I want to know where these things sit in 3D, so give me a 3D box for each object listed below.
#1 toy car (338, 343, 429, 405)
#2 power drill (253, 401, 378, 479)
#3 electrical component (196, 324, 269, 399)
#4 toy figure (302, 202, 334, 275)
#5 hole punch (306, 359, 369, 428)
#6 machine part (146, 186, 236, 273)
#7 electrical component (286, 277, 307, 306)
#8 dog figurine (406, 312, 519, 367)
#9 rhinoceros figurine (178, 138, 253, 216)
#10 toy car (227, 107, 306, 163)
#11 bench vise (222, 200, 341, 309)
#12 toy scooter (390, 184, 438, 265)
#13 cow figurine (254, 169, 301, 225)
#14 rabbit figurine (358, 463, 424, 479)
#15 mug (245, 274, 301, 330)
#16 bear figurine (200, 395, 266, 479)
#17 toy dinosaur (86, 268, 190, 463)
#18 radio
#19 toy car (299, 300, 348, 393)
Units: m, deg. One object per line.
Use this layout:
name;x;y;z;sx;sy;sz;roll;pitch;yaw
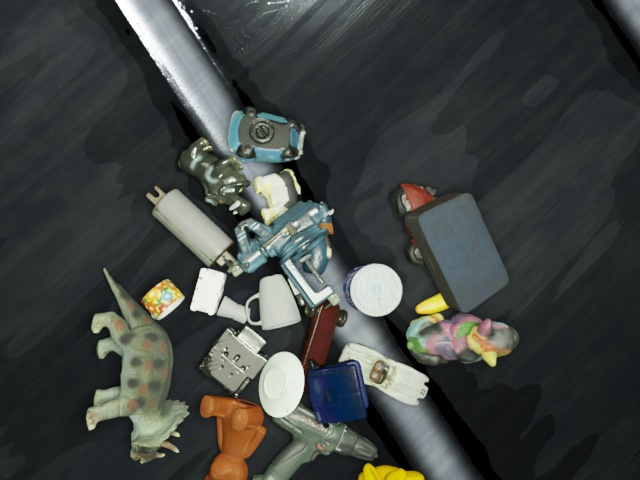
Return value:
toy car;0.136;0.284;1.145;0.202;0.056;0.073;25;84;-1
power drill;-0.023;0.456;1.111;0.232;0.086;0.207;35;88;1
electrical component;-0.175;0.246;1.130;0.115;0.058;0.134;38;85;-2
toy figure;-0.004;-0.004;1.160;0.064;0.058;0.154;11;80;-8
hole punch;0.035;0.302;1.068;0.116;0.092;0.142;-13;86;0
machine part;-0.267;-0.025;1.135;0.243;0.079;0.079;42;84;1
electrical component;-0.054;0.096;1.144;0.021;0.063;0.094;-25;91;-5
dog figurine;0.284;0.201;1.080;0.192;0.219;0.108;-3;83;-4
rhinoceros figurine;-0.218;-0.132;1.148;0.190;0.073;0.112;40;83;1
toy car;-0.115;-0.213;1.145;0.162;0.103;0.109;6;83;-7
bench vise;-0.056;0.043;1.060;0.224;0.129;0.240;-35;82;-15
toy scooter;0.236;-0.043;1.168;0.135;0.075;0.183;-16;90;-5
cow figurine;-0.079;-0.065;1.157;0.098;0.068;0.167;-16;88;-10
rabbit figurine;0.142;0.513;1.071;0.162;0.173;0.122;35;88;-5
mug;-0.104;0.132;1.136;0.110;0.080;0.107;-11;75;-4
bear figurine;-0.188;0.423;1.085;0.120;0.131;0.195;14;80;29
toy dinosaur;-0.363;0.257;1.094;0.192;0.131;0.404;2;81;-16
radio;0.285;0.021;1.109;0.131;0.073;0.229;-30;102;-10
toy car;-0.008;0.222;1.143;0.089;0.053;0.202;18;86;-22
